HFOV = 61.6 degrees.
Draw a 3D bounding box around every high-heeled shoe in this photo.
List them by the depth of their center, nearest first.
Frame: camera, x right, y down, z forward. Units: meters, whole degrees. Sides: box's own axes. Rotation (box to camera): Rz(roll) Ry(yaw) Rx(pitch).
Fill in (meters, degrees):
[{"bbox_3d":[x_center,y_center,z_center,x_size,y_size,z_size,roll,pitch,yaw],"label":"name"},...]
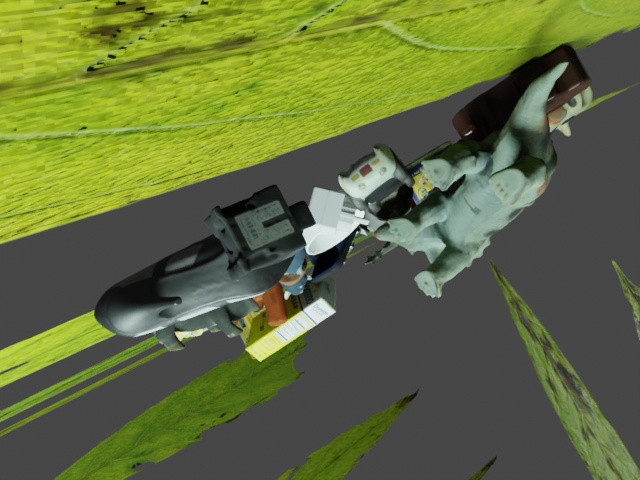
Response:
[{"bbox_3d":[-0.133,0.035,0.624,0.145,0.086,0.249,-11,-167,42],"label":"high-heeled shoe"}]

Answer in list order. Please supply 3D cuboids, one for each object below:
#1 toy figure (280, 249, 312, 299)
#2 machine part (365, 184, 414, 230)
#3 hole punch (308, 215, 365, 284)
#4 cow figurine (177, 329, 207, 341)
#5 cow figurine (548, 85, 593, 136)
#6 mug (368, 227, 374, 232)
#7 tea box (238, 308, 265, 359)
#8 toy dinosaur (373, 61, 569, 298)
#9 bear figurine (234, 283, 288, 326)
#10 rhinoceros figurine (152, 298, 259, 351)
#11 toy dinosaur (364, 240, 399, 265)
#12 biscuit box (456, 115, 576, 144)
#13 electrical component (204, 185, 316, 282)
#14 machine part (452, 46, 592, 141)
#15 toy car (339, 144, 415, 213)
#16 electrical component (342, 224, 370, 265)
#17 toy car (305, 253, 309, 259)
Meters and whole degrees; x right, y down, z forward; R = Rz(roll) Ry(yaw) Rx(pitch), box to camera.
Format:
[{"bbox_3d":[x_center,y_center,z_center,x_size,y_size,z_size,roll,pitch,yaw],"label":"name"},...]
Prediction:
[{"bbox_3d":[-0.046,0.034,0.841,0.064,0.058,0.154,-14,146,-8],"label":"toy figure"},{"bbox_3d":[0.111,-0.058,0.901,0.079,0.079,0.243,-29,173,0],"label":"machine part"},{"bbox_3d":[-0.002,-0.003,0.908,0.142,0.092,0.116,-42,-163,57],"label":"hole punch"},{"bbox_3d":[-0.267,0.170,1.199,0.167,0.068,0.098,-29,180,10],"label":"cow figurine"},{"bbox_3d":[0.333,-0.184,0.836,0.195,0.085,0.127,-31,168,5],"label":"cow figurine"},{"bbox_3d":[0.138,-0.048,1.182,0.110,0.081,0.107,-24,167,40],"label":"mug"},{"bbox_3d":[-0.131,0.150,1.125,0.098,0.169,0.068,-27,174,-34],"label":"tea box"},{"bbox_3d":[0.198,-0.062,0.639,0.192,0.131,0.404,-35,170,-37],"label":"toy dinosaur"},{"bbox_3d":[-0.120,0.096,0.960,0.120,0.132,0.196,0,165,-8],"label":"bear figurine"},{"bbox_3d":[-0.151,0.079,0.741,0.190,0.112,0.073,-18,-173,-26],"label":"rhinoceros figurine"},{"bbox_3d":[0.280,-0.104,1.079,0.471,0.105,0.198,-45,163,13],"label":"toy dinosaur"},{"bbox_3d":[0.332,-0.185,0.927,0.203,0.063,0.059,-29,174,-1],"label":"biscuit box"},{"bbox_3d":[-0.049,-0.013,0.550,0.119,0.075,0.048,-20,172,-31],"label":"electrical component"},{"bbox_3d":[0.261,-0.176,0.695,0.179,0.056,0.179,-29,175,-3],"label":"machine part"},{"bbox_3d":[0.074,-0.077,0.679,0.073,0.056,0.201,-37,174,12],"label":"toy car"},{"bbox_3d":[0.051,0.005,0.983,0.102,0.045,0.078,-55,-165,27],"label":"electrical component"},{"bbox_3d":[0.019,-0.008,1.057,0.202,0.053,0.089,-30,177,8],"label":"toy car"}]
